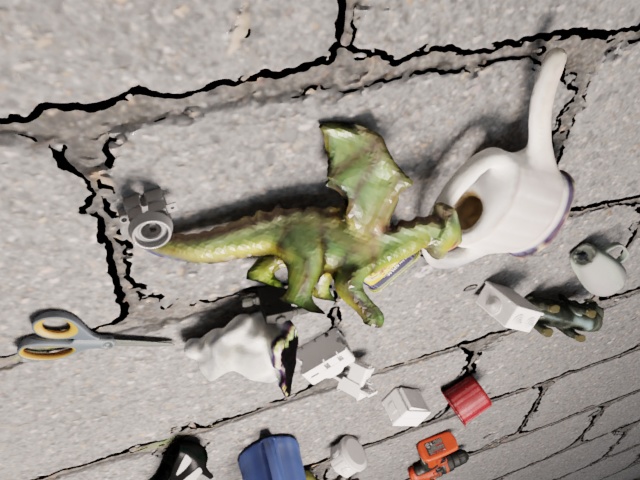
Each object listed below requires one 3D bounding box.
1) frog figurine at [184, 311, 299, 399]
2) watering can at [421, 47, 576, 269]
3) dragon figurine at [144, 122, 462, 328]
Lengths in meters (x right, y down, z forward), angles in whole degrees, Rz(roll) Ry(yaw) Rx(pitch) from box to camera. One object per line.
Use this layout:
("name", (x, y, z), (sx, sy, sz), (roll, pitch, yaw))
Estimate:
("frog figurine", (-0.118, 0.163, 0.786), (0.159, 0.125, 0.134), (6, 147, 16))
("watering can", (0.284, -0.084, 0.736), (0.224, 0.106, 0.341), (9, 125, -34))
("dragon figurine", (0.002, -0.033, 0.653), (0.409, 0.123, 0.241), (19, 98, -16))
